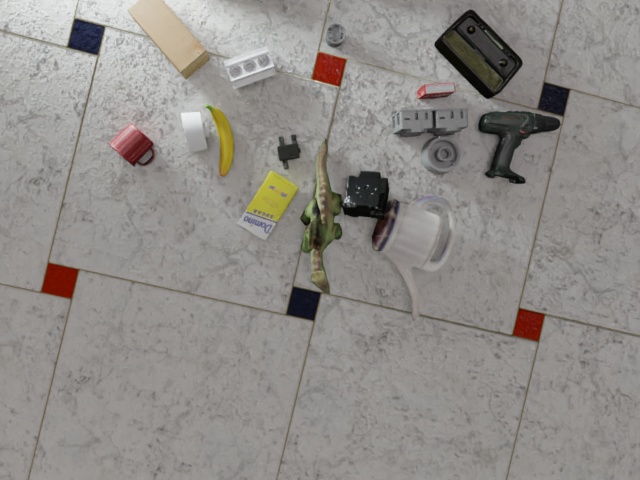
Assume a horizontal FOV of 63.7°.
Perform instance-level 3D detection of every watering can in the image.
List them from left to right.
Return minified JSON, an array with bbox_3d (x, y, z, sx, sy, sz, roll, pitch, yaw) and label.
[{"bbox_3d":[0.246,0.030,1.426,0.224,0.104,0.348,21,88,-4],"label":"watering can"}]

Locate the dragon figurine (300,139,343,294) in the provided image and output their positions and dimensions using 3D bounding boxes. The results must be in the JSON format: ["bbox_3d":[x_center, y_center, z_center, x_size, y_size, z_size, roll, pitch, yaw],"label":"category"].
[{"bbox_3d":[0.004,-0.068,1.342,0.122,0.243,0.409,-1,94,0],"label":"dragon figurine"}]
